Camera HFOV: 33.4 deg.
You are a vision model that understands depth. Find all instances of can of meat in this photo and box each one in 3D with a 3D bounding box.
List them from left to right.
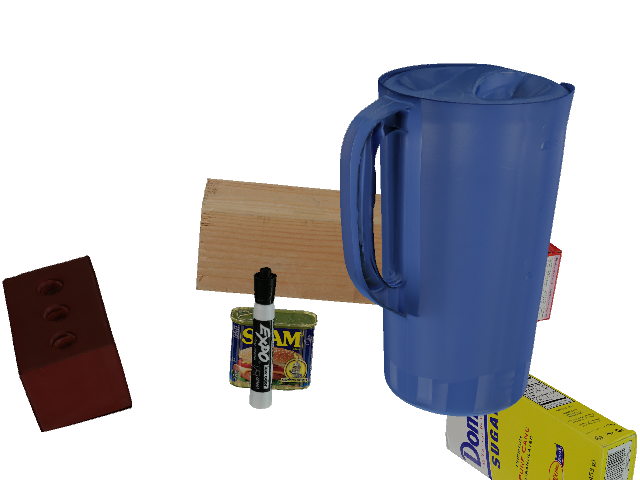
[{"bbox_3d":[-0.057,0.128,1.259,0.102,0.084,0.057,4,13,-2],"label":"can of meat"}]

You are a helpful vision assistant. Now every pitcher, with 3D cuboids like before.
[{"bbox_3d":[0.094,0.000,0.762,0.149,0.243,0.145,4,20,9],"label":"pitcher"}]

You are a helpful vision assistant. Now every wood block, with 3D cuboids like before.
[{"bbox_3d":[-0.016,0.002,1.061,0.206,0.091,0.090,5,21,-4],"label":"wood block"}]

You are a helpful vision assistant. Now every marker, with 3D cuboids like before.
[{"bbox_3d":[-0.047,0.080,0.875,0.020,0.121,0.020,3,19,-1],"label":"marker"}]

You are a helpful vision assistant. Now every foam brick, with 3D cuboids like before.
[{"bbox_3d":[-0.142,0.057,0.597,0.053,0.051,0.078,-16,43,-13],"label":"foam brick"}]

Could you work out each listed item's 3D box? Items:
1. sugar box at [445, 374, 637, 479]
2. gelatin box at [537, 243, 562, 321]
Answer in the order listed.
[{"bbox_3d":[0.175,0.165,0.877,0.048,0.093,0.176,-11,22,-34],"label":"sugar box"},{"bbox_3d":[0.229,0.035,1.183,0.030,0.089,0.073,-9,30,-22],"label":"gelatin box"}]
